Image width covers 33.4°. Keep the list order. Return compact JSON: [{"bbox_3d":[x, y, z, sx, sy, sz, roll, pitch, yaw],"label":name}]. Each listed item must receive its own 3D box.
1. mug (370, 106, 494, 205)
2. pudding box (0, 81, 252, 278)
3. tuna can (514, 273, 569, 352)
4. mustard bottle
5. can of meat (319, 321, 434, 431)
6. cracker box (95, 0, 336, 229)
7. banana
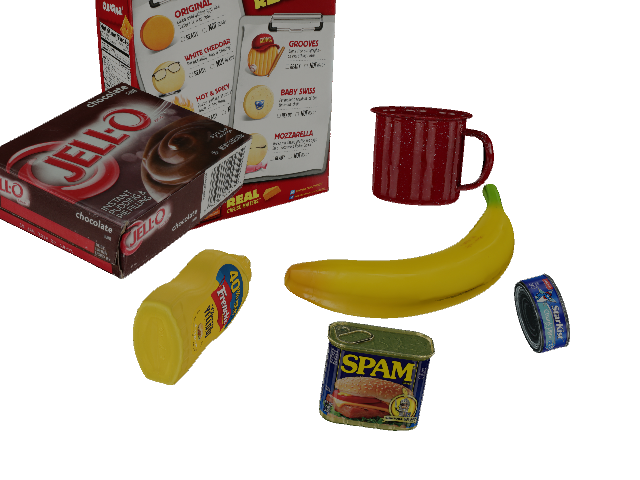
[{"bbox_3d":[0.101,-0.077,0.975,0.117,0.081,0.093,8,13,21],"label":"mug"},{"bbox_3d":[-0.103,-0.035,0.551,0.090,0.039,0.113,25,36,19],"label":"pudding box"},{"bbox_3d":[0.249,0.083,1.205,0.033,0.086,0.086,-15,1,-5],"label":"tuna can"},{"bbox_3d":[-0.123,0.064,1.114,0.058,0.096,0.191,11,29,20],"label":"mustard bottle"},{"bbox_3d":[0.052,0.131,1.023,0.102,0.084,0.057,8,18,-1],"label":"can of meat"},{"bbox_3d":[-0.074,-0.123,0.770,0.163,0.214,0.072,-17,33,-30],"label":"cracker box"},{"bbox_3d":[0.068,0.018,0.710,0.197,0.037,0.070,-21,52,-36],"label":"banana"}]
